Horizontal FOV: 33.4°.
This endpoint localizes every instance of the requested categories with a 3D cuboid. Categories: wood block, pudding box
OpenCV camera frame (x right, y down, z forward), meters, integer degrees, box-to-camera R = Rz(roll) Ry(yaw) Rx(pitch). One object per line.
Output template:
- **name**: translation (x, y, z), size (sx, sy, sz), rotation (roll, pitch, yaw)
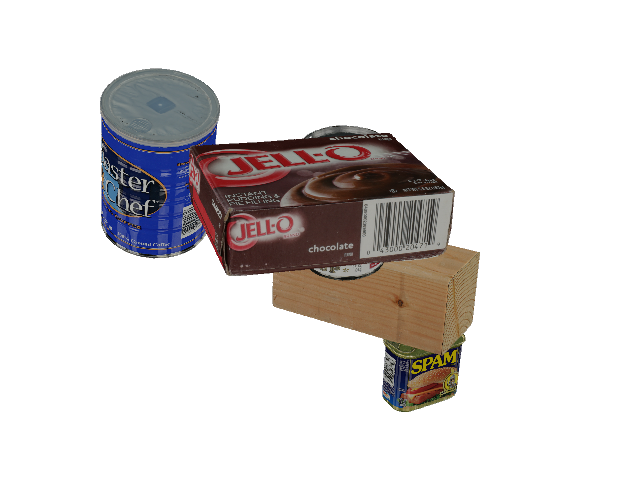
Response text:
- **wood block**: translation (0.058, 0.044, 1.166), size (0.206, 0.091, 0.090), rotation (15, 27, 25)
- **pudding box**: translation (-0.003, -0.021, 0.528), size (0.113, 0.039, 0.090), rotation (-4, 25, -17)

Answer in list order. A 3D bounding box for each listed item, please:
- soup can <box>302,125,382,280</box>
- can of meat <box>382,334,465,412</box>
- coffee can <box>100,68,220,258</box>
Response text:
- **soup can**: translation (0.018, -0.029, 0.827), size (0.068, 0.102, 0.068), rotation (-1, 33, 0)
- **can of meat**: translation (0.126, 0.158, 1.329), size (0.101, 0.084, 0.058), rotation (-12, 29, -28)
- **coffee can**: translation (-0.147, -0.069, 0.965), size (0.102, 0.140, 0.103), rotation (6, 44, -6)
